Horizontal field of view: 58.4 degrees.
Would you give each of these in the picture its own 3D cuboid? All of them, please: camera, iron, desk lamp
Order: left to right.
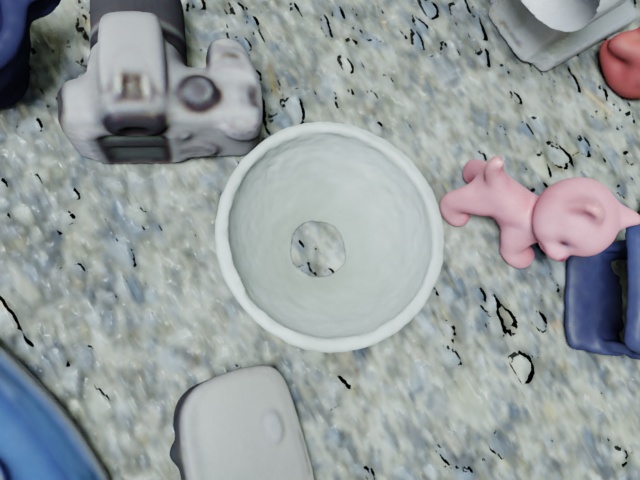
[{"bbox_3d":[-0.201,0.152,0.330,0.258,0.141,0.119,44,74,0],"label":"iron"},{"bbox_3d":[-0.117,-0.135,0.426,0.143,0.100,0.137,-4,79,-12],"label":"camera"},{"bbox_3d":[0.218,-0.233,0.454,0.203,0.213,0.118,-31,85,-15],"label":"desk lamp"}]

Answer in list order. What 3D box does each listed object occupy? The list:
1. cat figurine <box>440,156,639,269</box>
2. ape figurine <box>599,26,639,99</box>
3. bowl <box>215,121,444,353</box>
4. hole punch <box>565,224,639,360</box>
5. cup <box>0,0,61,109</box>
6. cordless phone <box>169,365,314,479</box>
[{"bbox_3d":[0.176,-0.026,0.453,0.128,0.117,0.067,32,75,-3],"label":"cat figurine"},{"bbox_3d":[0.306,-0.178,0.523,0.078,0.092,0.076,10,77,-9],"label":"ape figurine"},{"bbox_3d":[0.004,0.002,0.436,0.167,0.074,0.167,2,78,-11],"label":"bowl"},{"bbox_3d":[0.269,0.044,0.471,0.101,0.091,0.109,9,77,-9],"label":"hole punch"},{"bbox_3d":[-0.234,-0.141,0.408,0.118,0.095,0.092,-32,86,-15],"label":"cup"},{"bbox_3d":[-0.039,0.153,0.339,0.094,0.185,0.147,-16,82,-14],"label":"cordless phone"}]
